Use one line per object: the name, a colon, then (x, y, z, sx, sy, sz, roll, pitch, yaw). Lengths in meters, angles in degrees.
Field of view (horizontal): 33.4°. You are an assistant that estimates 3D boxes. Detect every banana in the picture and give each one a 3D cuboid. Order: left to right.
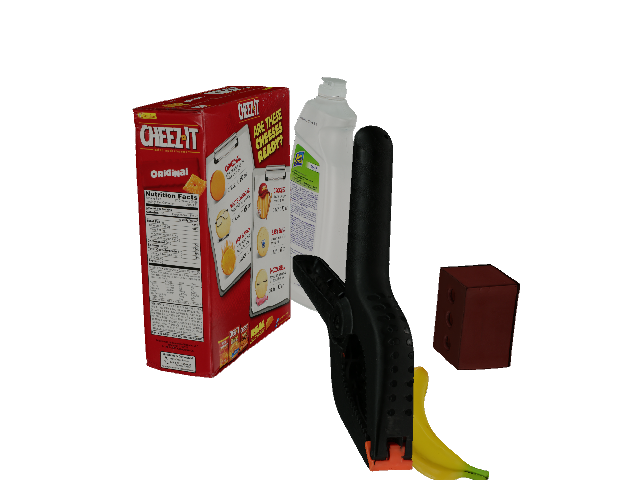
banana: (0.103, 0.187, 1.084, 0.069, 0.037, 0.198, 10, 24, -19)

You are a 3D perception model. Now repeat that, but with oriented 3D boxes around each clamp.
clamp: (0.028, 0.043, 0.685, 0.036, 0.210, 0.165, 1, -41, -19)

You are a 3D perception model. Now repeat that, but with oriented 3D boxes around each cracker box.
cracker box: (-0.086, -0.014, 0.891, 0.072, 0.214, 0.164, 5, 15, 21)

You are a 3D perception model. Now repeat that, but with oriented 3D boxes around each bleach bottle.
bleach bottle: (0.004, -0.054, 1.196, 0.067, 0.251, 0.103, -7, 22, -40)

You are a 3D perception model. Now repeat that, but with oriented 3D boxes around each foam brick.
foam brick: (0.132, 0.065, 0.911, 0.051, 0.078, 0.053, -4, 19, -20)
